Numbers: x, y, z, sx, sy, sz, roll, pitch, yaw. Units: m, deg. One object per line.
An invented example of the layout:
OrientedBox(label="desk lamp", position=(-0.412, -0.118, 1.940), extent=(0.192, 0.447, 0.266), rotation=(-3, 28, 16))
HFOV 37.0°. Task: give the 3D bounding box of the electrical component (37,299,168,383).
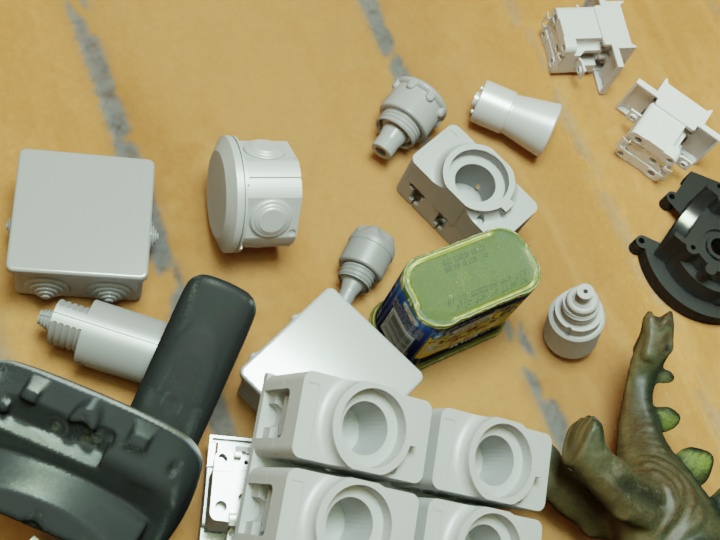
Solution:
OrientedBox(label="electrical component", position=(-0.169, 0.043, 0.697), extent=(0.081, 0.043, 0.043), rotation=(18, 64, -6))

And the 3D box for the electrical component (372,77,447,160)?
OrientedBox(label="electrical component", position=(0.033, -0.112, 0.814), extent=(0.048, 0.048, 0.062), rotation=(35, 71, 3))

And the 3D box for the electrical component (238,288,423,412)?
OrientedBox(label="electrical component", position=(-0.022, 0.076, 0.715), extent=(0.100, 0.048, 0.100), rotation=(44, 64, 7))

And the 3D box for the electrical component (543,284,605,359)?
OrientedBox(label="electrical component", position=(0.154, 0.033, 0.764), extent=(0.040, 0.078, 0.040), rotation=(-1, 62, 1))

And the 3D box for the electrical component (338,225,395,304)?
OrientedBox(label="electrical component", position=(0.000, 0.000, 0.762), extent=(0.035, 0.035, 0.061), rotation=(28, 66, -1))

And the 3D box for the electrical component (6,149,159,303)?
OrientedBox(label="electrical component", position=(-0.185, -0.028, 0.721), extent=(0.100, 0.048, 0.099), rotation=(4, 66, -12))

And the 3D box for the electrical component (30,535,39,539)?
OrientedBox(label="electrical component", position=(-0.153, 0.255, 0.599), extent=(0.186, 0.060, 0.105), rotation=(41, 64, 6))

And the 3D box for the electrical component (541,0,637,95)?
OrientedBox(label="electrical component", position=(0.186, -0.190, 0.885), extent=(0.064, 0.042, 0.081), rotation=(-4, 67, -13))

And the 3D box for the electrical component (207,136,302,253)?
OrientedBox(label="electrical component", position=(-0.074, -0.052, 0.742), extent=(0.051, 0.080, 0.080), rotation=(-2, 67, -20))

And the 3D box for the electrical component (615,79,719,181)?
OrientedBox(label="electrical component", position=(0.242, -0.110, 0.865), extent=(0.081, 0.042, 0.063), rotation=(36, 65, 4))

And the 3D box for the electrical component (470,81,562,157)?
OrientedBox(label="electrical component", position=(0.119, -0.121, 0.841), extent=(0.065, 0.044, 0.044), rotation=(23, 64, 2))

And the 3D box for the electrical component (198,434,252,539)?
OrientedBox(label="electrical component", position=(-0.075, 0.140, 0.666), extent=(0.042, 0.063, 0.081), rotation=(7, 65, -12))

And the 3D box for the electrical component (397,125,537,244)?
OrientedBox(label="electrical component", position=(0.079, -0.056, 0.793), extent=(0.089, 0.055, 0.050), rotation=(46, 65, 8))

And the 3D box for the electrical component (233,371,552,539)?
OrientedBox(label="electrical component", position=(0.028, 0.133, 0.651), extent=(0.186, 0.060, 0.105), rotation=(18, 73, -29))
